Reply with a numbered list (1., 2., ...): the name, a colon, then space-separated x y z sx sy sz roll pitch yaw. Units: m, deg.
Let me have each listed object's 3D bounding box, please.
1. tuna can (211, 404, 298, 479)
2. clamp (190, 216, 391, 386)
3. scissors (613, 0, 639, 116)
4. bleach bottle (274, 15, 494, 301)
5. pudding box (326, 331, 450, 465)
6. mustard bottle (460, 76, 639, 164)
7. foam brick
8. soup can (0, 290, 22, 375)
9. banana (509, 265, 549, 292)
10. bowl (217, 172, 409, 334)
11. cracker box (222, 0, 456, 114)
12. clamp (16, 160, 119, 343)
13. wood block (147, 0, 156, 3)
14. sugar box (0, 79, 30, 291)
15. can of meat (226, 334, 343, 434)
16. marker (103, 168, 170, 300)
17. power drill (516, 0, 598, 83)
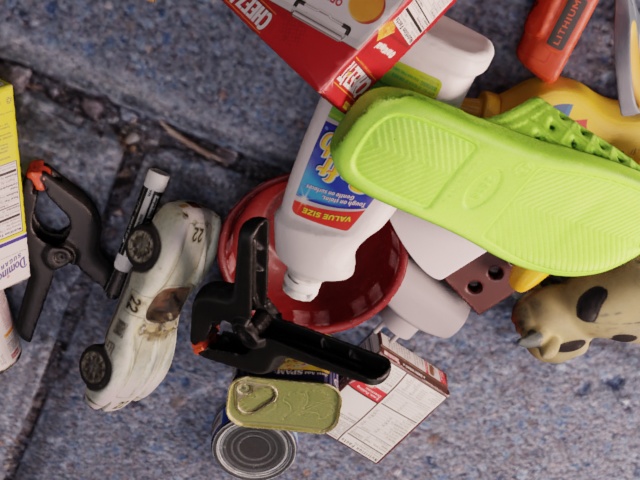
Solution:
1. tuna can: -0.064 0.195 1.046 0.086 0.033 0.086 0 121 0
2. clamp: -0.042 0.074 0.879 0.164 0.036 0.210 47 146 -7
3. scissors: 0.235 -0.195 0.815 0.016 0.096 0.202 -2 92 25
4. bleach bottle: 0.033 -0.054 0.810 0.102 0.068 0.251 29 120 9
5. pudding box: 0.054 0.152 1.018 0.090 0.039 0.114 33 117 -20
6. mustard bottle: 0.198 -0.082 0.867 0.191 0.058 0.096 15 127 -8
7. foam brick: 0.149 0.016 0.929 0.078 0.051 0.053 -37 114 20
8. soup can: -0.312 0.067 0.951 0.068 0.068 0.102 -6 121 4
9. banana: 0.232 -0.016 0.843 0.198 0.037 0.069 -19 77 29
10. bowl: -0.006 0.001 0.918 0.162 0.055 0.162 0 120 0
11. cracker box: 0.030 -0.216 0.704 0.214 0.072 0.164 -46 71 7
12. clamp: -0.215 0.011 0.936 0.120 0.039 0.171 -8 121 -13
13. wood block: -0.196 -0.254 0.748 0.206 0.090 0.091 20 118 -11
14. sugar box: -0.284 -0.053 0.869 0.093 0.048 0.176 27 130 33
15. can of meat: -0.032 0.125 0.975 0.102 0.084 0.057 6 121 -3
16. marker: -0.159 -0.004 0.919 0.020 0.020 0.121 20 103 -12
17. power drill: 0.106 -0.187 0.805 0.187 0.057 0.185 19 118 -11
